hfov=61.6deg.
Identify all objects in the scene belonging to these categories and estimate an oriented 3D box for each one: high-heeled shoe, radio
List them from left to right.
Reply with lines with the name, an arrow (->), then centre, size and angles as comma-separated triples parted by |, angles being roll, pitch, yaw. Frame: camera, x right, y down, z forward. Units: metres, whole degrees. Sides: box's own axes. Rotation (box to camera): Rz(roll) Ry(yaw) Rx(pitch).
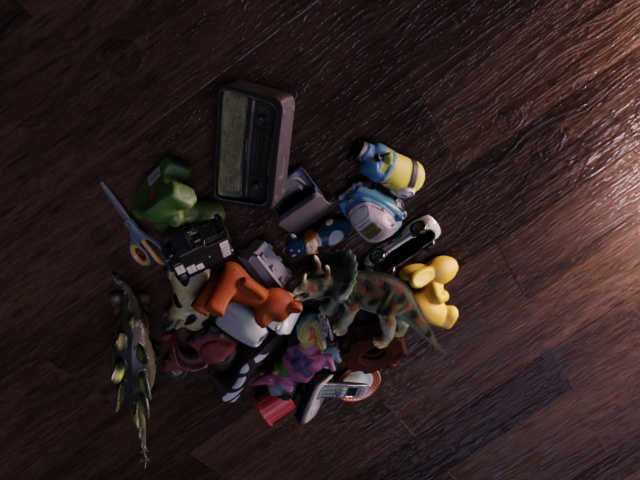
radio -> -0.127, -0.174, 1.017 | 0.131, 0.073, 0.229 | 15, 120, 12
high-heeled shoe -> -0.162, 0.312, 1.324 | 0.249, 0.086, 0.145 | -32, 130, 4

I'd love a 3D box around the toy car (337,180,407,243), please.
toy car -> 0.115, -0.050, 1.168 | 0.161, 0.103, 0.109 | 35, 124, -31

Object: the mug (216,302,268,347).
mug -> -0.171, 0.197, 1.226 | 0.081, 0.107, 0.109 | -46, 163, -16

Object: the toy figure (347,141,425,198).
toy figure -> 0.147, -0.154, 1.143 | 0.180, 0.082, 0.089 | 30, 109, -27

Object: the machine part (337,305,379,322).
machine part -> 0.110, 0.170, 1.348 | 0.139, 0.039, 0.084 | 27, 104, -27

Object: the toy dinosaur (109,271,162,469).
toy dinosaur -> -0.401, 0.278, 1.154 | 0.105, 0.199, 0.470 | -6, 119, -10

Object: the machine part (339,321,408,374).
machine part -> 0.137, 0.280, 1.383 | 0.179, 0.056, 0.179 | -5, 135, -5

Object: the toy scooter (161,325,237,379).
toy scooter -> -0.292, 0.246, 1.244 | 0.184, 0.075, 0.135 | -21, 124, 0

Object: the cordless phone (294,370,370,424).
cordless phone -> 0.031, 0.420, 1.434 | 0.184, 0.089, 0.146 | 10, 116, -20

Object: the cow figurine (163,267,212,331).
cow figurine -> -0.285, 0.119, 1.165 | 0.127, 0.086, 0.194 | -14, 125, -16

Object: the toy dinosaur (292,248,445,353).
toy dinosaur -> 0.130, 0.136, 1.242 | 0.405, 0.131, 0.192 | 14, 117, -10

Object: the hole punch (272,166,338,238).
hole punch -> -0.048, -0.080, 1.131 | 0.142, 0.092, 0.115 | -37, 157, 5

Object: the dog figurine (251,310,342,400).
dog figurine -> -0.069, 0.286, 1.311 | 0.219, 0.108, 0.191 | -21, 94, 11

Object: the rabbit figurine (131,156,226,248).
rabbit figurine -> -0.268, -0.051, 1.056 | 0.159, 0.121, 0.170 | -45, 137, 15

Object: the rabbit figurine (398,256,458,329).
rabbit figurine -> 0.274, 0.114, 1.339 | 0.162, 0.122, 0.173 | 24, 96, -18

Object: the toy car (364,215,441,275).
toy car -> 0.194, 0.019, 1.275 | 0.202, 0.056, 0.073 | -35, 130, 6

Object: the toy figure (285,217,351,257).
toy figure -> -0.003, -0.005, 1.175 | 0.154, 0.058, 0.064 | -26, 103, -27

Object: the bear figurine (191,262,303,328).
bear figurine -> -0.146, 0.134, 1.118 | 0.195, 0.120, 0.132 | 40, 67, -25

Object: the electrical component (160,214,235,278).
electrical component -> -0.242, 0.017, 1.054 | 0.134, 0.058, 0.114 | -25, 157, -15
